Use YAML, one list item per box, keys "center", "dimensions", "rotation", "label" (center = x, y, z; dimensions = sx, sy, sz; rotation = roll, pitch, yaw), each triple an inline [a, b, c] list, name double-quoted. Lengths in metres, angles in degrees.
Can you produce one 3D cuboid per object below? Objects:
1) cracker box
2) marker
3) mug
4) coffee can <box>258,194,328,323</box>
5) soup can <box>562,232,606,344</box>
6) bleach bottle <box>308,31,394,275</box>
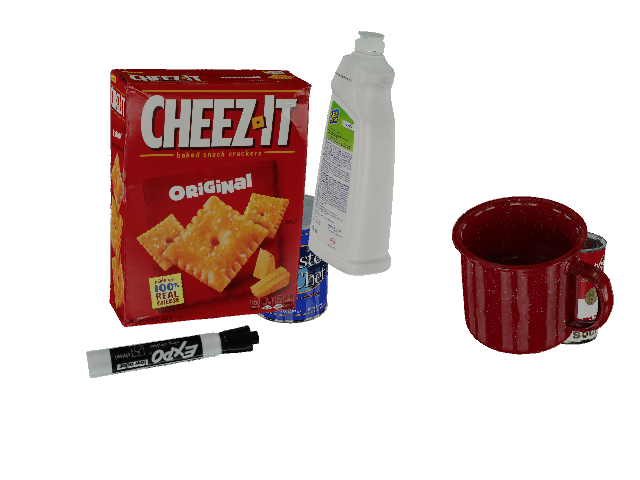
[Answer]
- center: [-0.098, -0.038, 0.935]
  dimensions: [0.164, 0.214, 0.072]
  rotation: [-3, 20, -22]
  label: "cracker box"
- center: [-0.103, 0.078, 0.752]
  dimensions: [0.121, 0.020, 0.020]
  rotation: [-8, 2, -14]
  label: "marker"
- center: [0.152, 0.030, 0.755]
  dimensions: [0.117, 0.081, 0.093]
  rotation: [17, 41, 34]
  label: "mug"
- center: [-0.040, 0.022, 1.390]
  dimensions: [0.103, 0.140, 0.103]
  rotation: [1, 26, -1]
  label: "coffee can"
- center: [0.252, 0.047, 1.089]
  dimensions: [0.068, 0.102, 0.068]
  rotation: [0, 17, 0]
  label: "soup can"
- center: [0.043, -0.096, 1.152]
  dimensions: [0.067, 0.251, 0.103]
  rotation: [-7, 24, -34]
  label: "bleach bottle"
